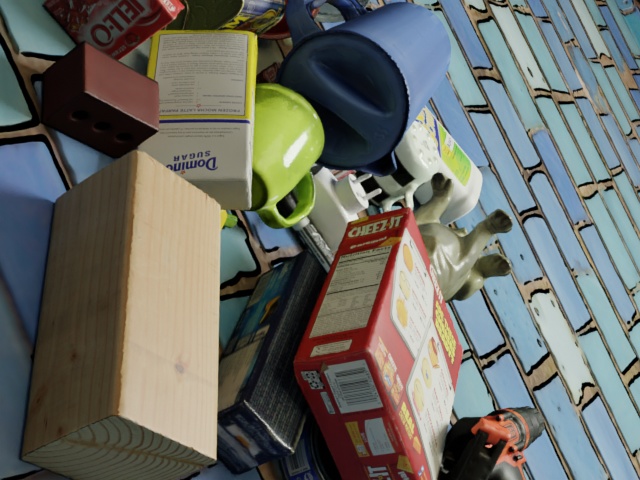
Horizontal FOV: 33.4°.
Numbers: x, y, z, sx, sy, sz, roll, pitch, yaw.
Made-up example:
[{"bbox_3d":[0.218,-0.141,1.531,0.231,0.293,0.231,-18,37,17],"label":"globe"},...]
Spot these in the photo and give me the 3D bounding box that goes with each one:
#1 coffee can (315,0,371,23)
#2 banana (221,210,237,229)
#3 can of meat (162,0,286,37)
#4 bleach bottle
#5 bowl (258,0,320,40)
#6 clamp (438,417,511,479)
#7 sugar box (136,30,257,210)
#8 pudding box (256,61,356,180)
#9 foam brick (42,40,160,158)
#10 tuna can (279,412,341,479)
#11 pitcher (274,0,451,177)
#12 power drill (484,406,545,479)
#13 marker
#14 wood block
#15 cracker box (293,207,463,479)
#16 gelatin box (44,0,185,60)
[{"bbox_3d":[0.010,-0.338,1.245,0.102,0.103,0.140,36,38,-38],"label":"coffee can"},{"bbox_3d":[-0.095,0.028,0.852,0.069,0.037,0.197,42,36,-31],"label":"banana"},{"bbox_3d":[-0.093,-0.211,0.986,0.083,0.102,0.057,-11,75,-61],"label":"can of meat"},{"bbox_3d":[0.093,-0.138,1.257,0.250,0.068,0.102,50,32,-16],"label":"bleach bottle"},{"bbox_3d":[-0.053,-0.291,1.097,0.161,0.055,0.162,9,71,-29],"label":"bowl"},{"bbox_3d":[0.108,0.201,0.923,0.039,0.172,0.120,23,33,-17],"label":"clamp"},{"bbox_3d":[-0.101,-0.103,0.894,0.048,0.093,0.176,89,1,-54],"label":"sugar box"},{"bbox_3d":[-0.015,-0.118,1.092,0.089,0.039,0.113,14,54,-52],"label":"pudding box"},{"bbox_3d":[-0.170,-0.108,0.831,0.078,0.053,0.051,26,46,-45],"label":"foam brick"},{"bbox_3d":[0.006,0.183,0.888,0.086,0.034,0.086,38,38,-37],"label":"tuna can"},{"bbox_3d":[0.051,-0.177,1.074,0.145,0.149,0.242,18,27,12],"label":"pitcher"},{"bbox_3d":[0.215,0.270,1.123,0.184,0.057,0.188,-4,67,-54],"label":"power drill"},{"bbox_3d":[-0.007,0.001,1.030,0.121,0.020,0.020,55,31,-12],"label":"marker"},{"bbox_3d":[-0.129,0.054,0.727,0.090,0.090,0.206,35,39,-40],"label":"wood block"},{"bbox_3d":[0.055,0.098,0.897,0.213,0.072,0.164,-67,140,-56],"label":"cracker box"},{"bbox_3d":[-0.167,-0.190,0.864,0.073,0.089,0.030,50,32,-21],"label":"gelatin box"}]
